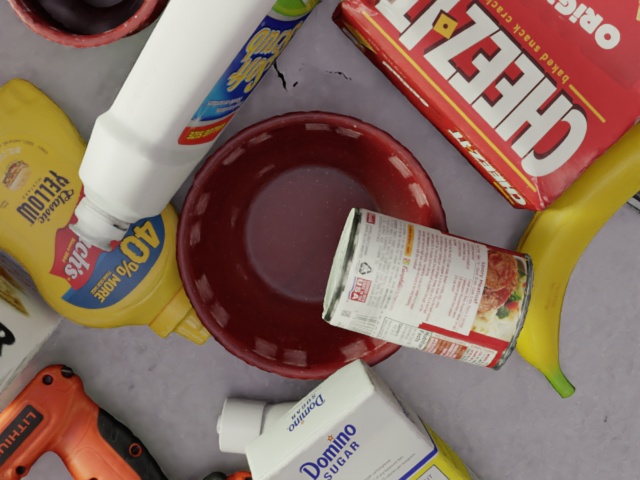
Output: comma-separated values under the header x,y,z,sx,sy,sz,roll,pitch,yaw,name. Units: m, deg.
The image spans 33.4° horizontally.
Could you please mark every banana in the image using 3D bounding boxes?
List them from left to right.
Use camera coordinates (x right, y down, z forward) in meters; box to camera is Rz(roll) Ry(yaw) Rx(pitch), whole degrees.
x,y,z,sx,sy,sz,roll,pitch,yaw,name
0.160,0.000,0.650,0.069,0.037,0.198,19,112,-5,banana

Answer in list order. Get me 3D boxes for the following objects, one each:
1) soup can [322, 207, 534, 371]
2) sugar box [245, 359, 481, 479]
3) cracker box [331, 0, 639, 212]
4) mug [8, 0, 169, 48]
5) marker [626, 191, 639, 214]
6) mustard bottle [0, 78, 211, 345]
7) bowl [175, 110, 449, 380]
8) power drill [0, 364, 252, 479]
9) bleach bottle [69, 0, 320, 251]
x,y,z,sx,sy,sz,roll,pitch,yaw,name
0.058,0.027,0.593,0.102,0.068,0.068,16,99,-3,soup can
0.045,0.159,0.658,0.093,0.048,0.176,-39,115,6,sugar box
0.139,-0.147,0.606,0.214,0.072,0.164,-45,94,1,cracker box
-0.140,-0.156,0.615,0.117,0.081,0.093,-6,99,2,mug
0.168,-0.047,0.661,0.121,0.020,0.020,32,98,-4,marker
-0.140,-0.003,0.651,0.191,0.058,0.096,41,83,-6,mustard bottle
-0.004,0.001,0.652,0.162,0.055,0.162,0,100,1,bowl
-0.140,0.183,0.661,0.187,0.057,0.184,41,72,-6,power drill
-0.060,-0.105,0.603,0.068,0.102,0.251,34,95,9,bleach bottle
